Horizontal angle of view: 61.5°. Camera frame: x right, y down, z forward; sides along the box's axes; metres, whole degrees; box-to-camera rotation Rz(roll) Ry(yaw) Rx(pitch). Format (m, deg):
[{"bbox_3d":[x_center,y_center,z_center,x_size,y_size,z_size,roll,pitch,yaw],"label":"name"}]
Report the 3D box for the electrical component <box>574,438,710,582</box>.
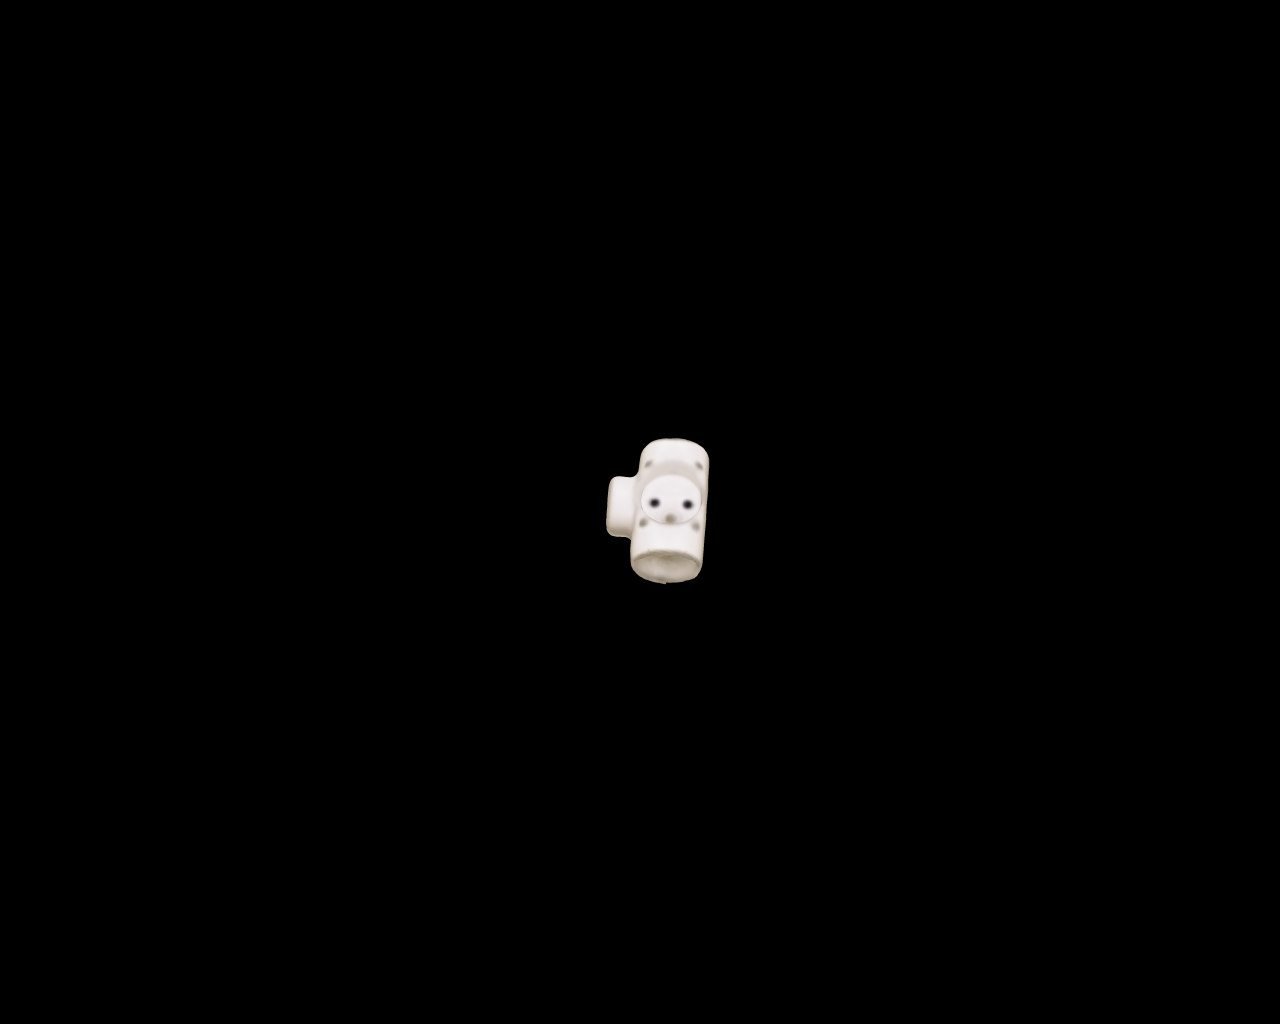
[{"bbox_3d":[0.001,-0.003,0.650,0.079,0.077,0.044,4,-28,2],"label":"electrical component"}]
